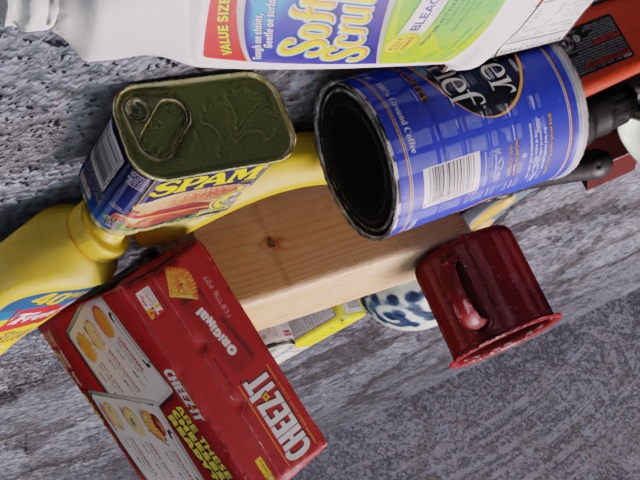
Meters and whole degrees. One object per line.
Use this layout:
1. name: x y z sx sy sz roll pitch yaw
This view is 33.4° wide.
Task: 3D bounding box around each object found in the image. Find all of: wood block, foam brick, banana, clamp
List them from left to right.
1. banana: -0.030 -0.038 0.709 0.197 0.037 0.070 -12 129 -33
2. wood block: -0.005 0.001 0.812 0.205 0.091 0.090 -16 163 -25
3. clamp: 0.161 -0.054 0.916 0.171 0.039 0.120 -16 -176 -18
4. foam brick: 0.262 -0.087 0.992 0.053 0.051 0.078 -24 165 5

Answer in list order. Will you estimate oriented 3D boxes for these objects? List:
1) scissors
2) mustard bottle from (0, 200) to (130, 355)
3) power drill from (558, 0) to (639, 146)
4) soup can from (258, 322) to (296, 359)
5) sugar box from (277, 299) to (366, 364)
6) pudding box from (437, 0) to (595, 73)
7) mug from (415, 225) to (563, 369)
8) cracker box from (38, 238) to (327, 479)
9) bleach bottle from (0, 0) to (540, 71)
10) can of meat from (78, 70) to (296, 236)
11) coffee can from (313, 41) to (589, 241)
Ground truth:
1. scissors: 0.189 -0.041 1.036 0.201 0.016 0.096 -25 162 -43
2. mustard bottle: -0.187 0.026 0.684 0.192 0.058 0.096 -32 170 27
3. power drill: 0.188 -0.107 0.799 0.184 0.057 0.188 -25 165 -16
4. soup can: -0.069 0.052 0.870 0.068 0.102 0.068 -22 166 -6
5. sugar box: -0.052 0.067 0.970 0.176 0.093 0.048 -32 164 30
6. pudding box: 0.116 -0.144 0.596 0.090 0.039 0.114 -19 167 -19
7. mug: 0.118 0.041 0.798 0.093 0.081 0.117 -31 163 23
8. cracker box: -0.105 0.097 0.754 0.072 0.164 0.214 -36 -172 -29
9. bleach bottle: -0.018 -0.110 0.464 0.250 0.068 0.103 -12 160 -30
10. can of meat: -0.078 -0.047 0.602 0.101 0.057 0.084 -13 165 -33
11. coffee can: 0.081 -0.069 0.672 0.140 0.103 0.103 -19 165 -21
